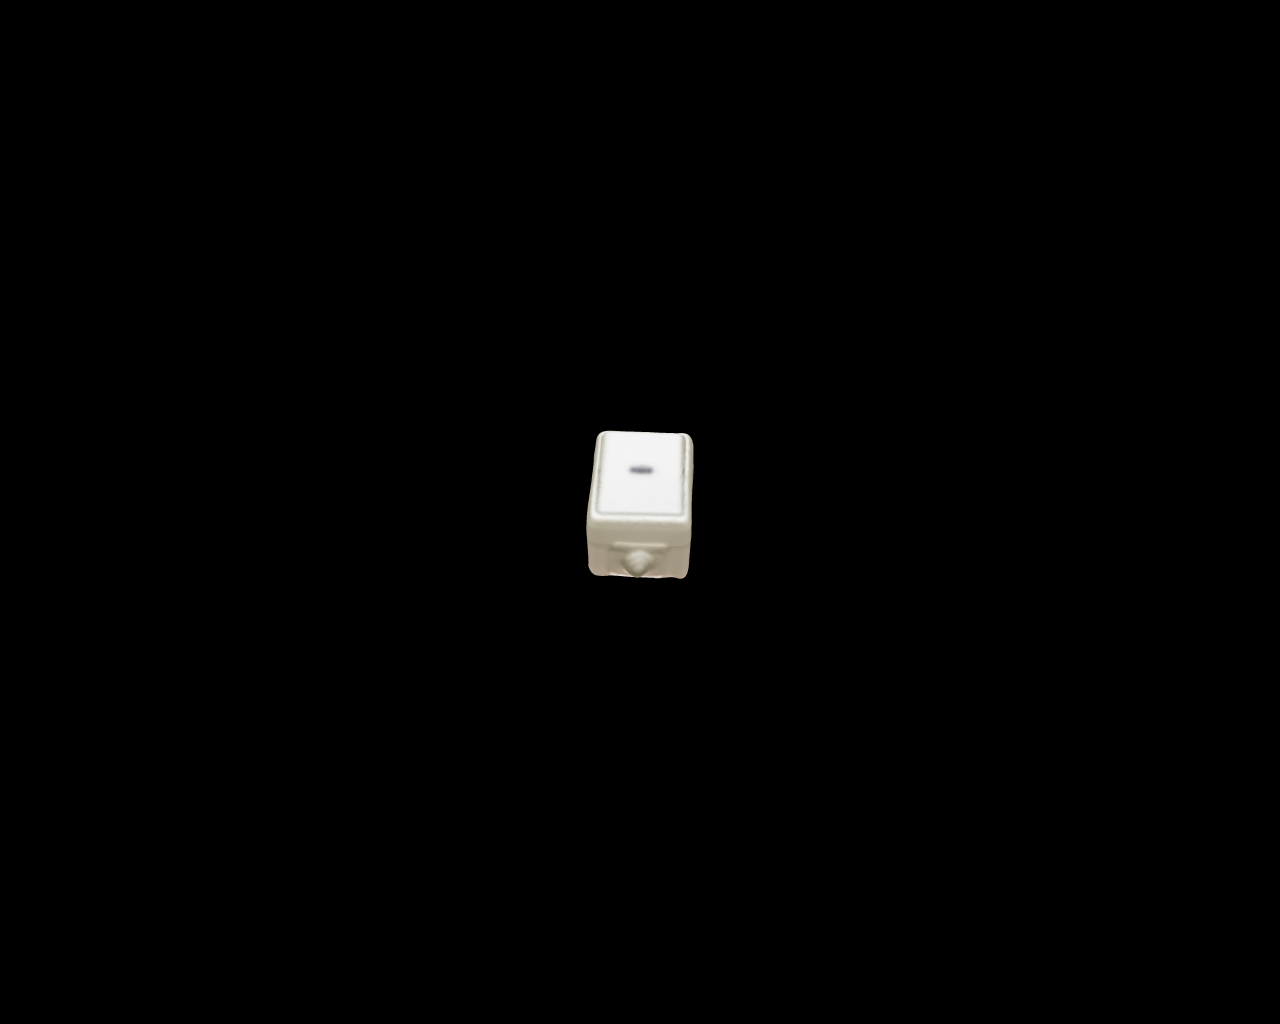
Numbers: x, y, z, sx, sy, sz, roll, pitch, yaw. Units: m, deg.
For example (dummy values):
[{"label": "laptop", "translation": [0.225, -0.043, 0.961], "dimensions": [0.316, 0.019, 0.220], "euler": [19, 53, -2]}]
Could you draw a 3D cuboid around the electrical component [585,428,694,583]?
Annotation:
[{"label": "electrical component", "translation": [0.001, -0.003, 0.650], "dimensions": [0.062, 0.096, 0.061], "euler": [2, -43, 2]}]
